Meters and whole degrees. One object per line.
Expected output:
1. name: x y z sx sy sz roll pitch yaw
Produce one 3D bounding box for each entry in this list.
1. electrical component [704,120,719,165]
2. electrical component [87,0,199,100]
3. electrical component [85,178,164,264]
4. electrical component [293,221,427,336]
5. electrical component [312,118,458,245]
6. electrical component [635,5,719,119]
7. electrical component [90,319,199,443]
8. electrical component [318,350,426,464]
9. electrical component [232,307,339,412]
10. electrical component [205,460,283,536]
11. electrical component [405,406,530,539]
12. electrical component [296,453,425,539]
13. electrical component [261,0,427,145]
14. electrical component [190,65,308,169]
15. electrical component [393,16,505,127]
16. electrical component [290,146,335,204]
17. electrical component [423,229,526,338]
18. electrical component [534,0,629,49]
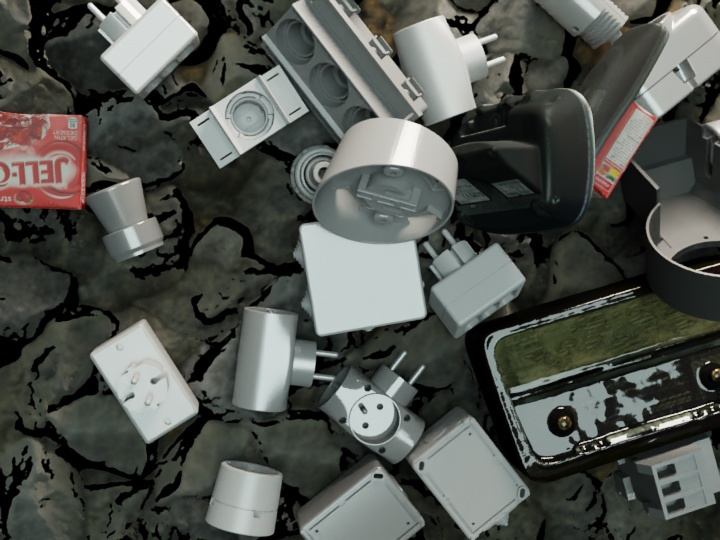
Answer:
1. electrical component: 0.316 -0.111 0.887 0.055 0.045 0.045 -26 96 -5
2. electrical component: -0.173 -0.181 0.820 0.065 0.047 0.076 -45 97 -2
3. electrical component: -0.180 -0.038 0.829 0.045 0.045 0.055 -22 96 -5
4. electrical component: 0.000 0.000 0.852 0.100 0.048 0.099 -10 95 -6
5. electrical component: 0.021 -0.061 0.781 0.099 0.099 0.064 22 57 -8
6. electrical component: 0.244 -0.167 0.869 0.095 0.054 0.059 -39 97 -3
7. electrical component: -0.165 0.087 0.823 0.047 0.076 0.083 -32 97 -5
8. electrical component: 0.020 0.101 0.863 0.077 0.044 0.079 38 89 -8
9. electrical component: -0.057 0.072 0.852 0.079 0.043 0.077 7 92 -7
10. electrical component: -0.090 0.179 0.850 0.055 0.055 0.047 12 88 -8
11. electrical component: 0.088 0.166 0.867 0.062 0.061 0.096 -38 97 -3
12. electrical component: -0.006 0.201 0.857 0.096 0.061 0.061 -38 97 -3
13. electrical component: -0.009 -0.151 0.824 0.121 0.079 0.063 52 44 -3
14. electrical component: -0.085 -0.117 0.826 0.081 0.064 0.042 -33 98 -4
15. electrical component: 0.076 -0.163 0.853 0.079 0.044 0.077 -21 96 -5
16. electrical component: -0.029 -0.074 0.837 0.048 0.062 0.048 0 93 -6
17. electrical component: 0.082 0.002 0.862 0.066 0.047 0.076 -34 76 -9
18. electrical component: 0.180 -0.210 0.864 0.081 0.043 0.043 41 88 -8
